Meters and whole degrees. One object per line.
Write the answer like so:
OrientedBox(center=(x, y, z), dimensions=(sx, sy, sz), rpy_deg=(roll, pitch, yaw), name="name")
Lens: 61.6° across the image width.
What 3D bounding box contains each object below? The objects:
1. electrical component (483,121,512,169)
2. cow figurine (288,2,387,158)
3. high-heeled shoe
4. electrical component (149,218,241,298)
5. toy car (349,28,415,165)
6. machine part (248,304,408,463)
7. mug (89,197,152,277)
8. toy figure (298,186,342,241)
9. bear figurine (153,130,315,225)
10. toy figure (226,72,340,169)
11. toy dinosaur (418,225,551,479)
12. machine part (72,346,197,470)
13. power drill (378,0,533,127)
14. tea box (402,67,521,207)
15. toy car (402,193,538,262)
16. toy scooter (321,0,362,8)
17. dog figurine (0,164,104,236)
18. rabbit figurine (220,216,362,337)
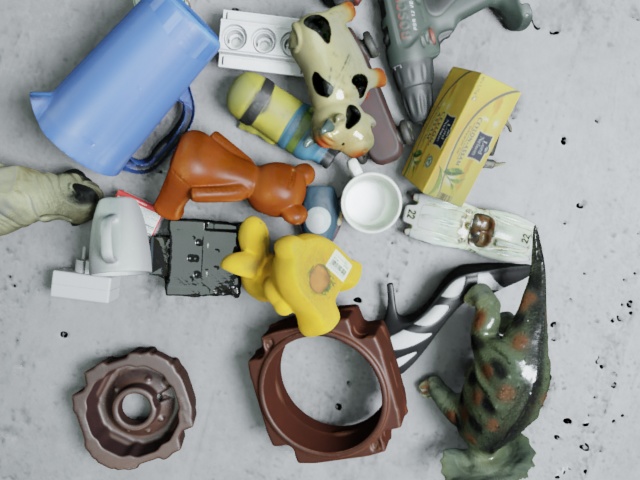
OrientedBox(center=(0.243, -0.152, 0.806), dimensions=(0.078, 0.045, 0.102), rpy_deg=(10, 91, 25), name="electrical component")
OrientedBox(center=(0.018, -0.201, 0.707), dimensions=(0.127, 0.085, 0.194), rpy_deg=(-26, 94, -28), name="cow figurine")
OrientedBox(center=(0.203, 0.116, 0.801), dimensions=(0.249, 0.086, 0.145), rpy_deg=(-10, 95, 4), name="high-heeled shoe")
OrientedBox(center=(-0.180, 0.026, 0.790), dimensions=(0.134, 0.058, 0.114), rpy_deg=(1, 92, -3), name="electrical component")
OrientedBox(center=(0.067, -0.207, 0.789), dimensions=(0.089, 0.053, 0.202), rpy_deg=(-23, 93, 19), name="toy car")
OrientedBox(center=(0.012, 0.205, 0.768), dimensions=(0.202, 0.087, 0.200), rpy_deg=(-14, 95, 18), name="machine part")
OrientedBox(center=(-0.279, -0.006, 0.733), dimensions=(0.081, 0.109, 0.107), rpy_deg=(-6, 81, 0), name="mug")
OrientedBox(center=(-0.003, -0.003, 0.798), dimensions=(0.064, 0.058, 0.154), rpy_deg=(4, 96, 32), name="toy figure")
OrientedBox(center=(-0.115, -0.077, 0.757), dimensions=(0.196, 0.132, 0.120), rpy_deg=(19, 58, -21), name="bear figurine")
OrientedBox(center=(-0.047, -0.172, 0.767), dimensions=(0.180, 0.089, 0.082), rpy_deg=(35, 78, -1), name="toy figure")
OrientedBox(center=(0.245, 0.197, 0.722), dimensions=(0.131, 0.192, 0.404), rpy_deg=(-2, 124, -17), name="toy dinosaur")
OrientedBox(center=(-0.272, 0.246, 0.800), dimensions=(0.179, 0.056, 0.179), rpy_deg=(0, 92, -3), name="machine part")
OrientedBox(center=(0.192, -0.304, 0.782), dimensions=(0.207, 0.086, 0.232), rpy_deg=(-20, 95, 6), name="power drill")
OrientedBox(center=(0.189, -0.143, 0.742), dimensions=(0.068, 0.098, 0.169), rpy_deg=(20, 106, -17), name="tea box")
OrientedBox(center=(0.223, -0.018, 0.804), dimensions=(0.202, 0.056, 0.073), rpy_deg=(13, 93, -4), name="toy car")
OrientedBox(center=(0.023, -0.428, 0.764), dimensions=(0.135, 0.075, 0.184), rpy_deg=(-40, 90, 0), name="toy scooter")
OrientedBox(center=(-0.425, -0.038, 0.764), dimensions=(0.190, 0.121, 0.172), rpy_deg=(23, 126, -20), name="dog figurine")
OrientedBox(center=(-0.058, 0.050, 0.728), dimensions=(0.162, 0.173, 0.122), rpy_deg=(35, 67, -27), name="rabbit figurine")
